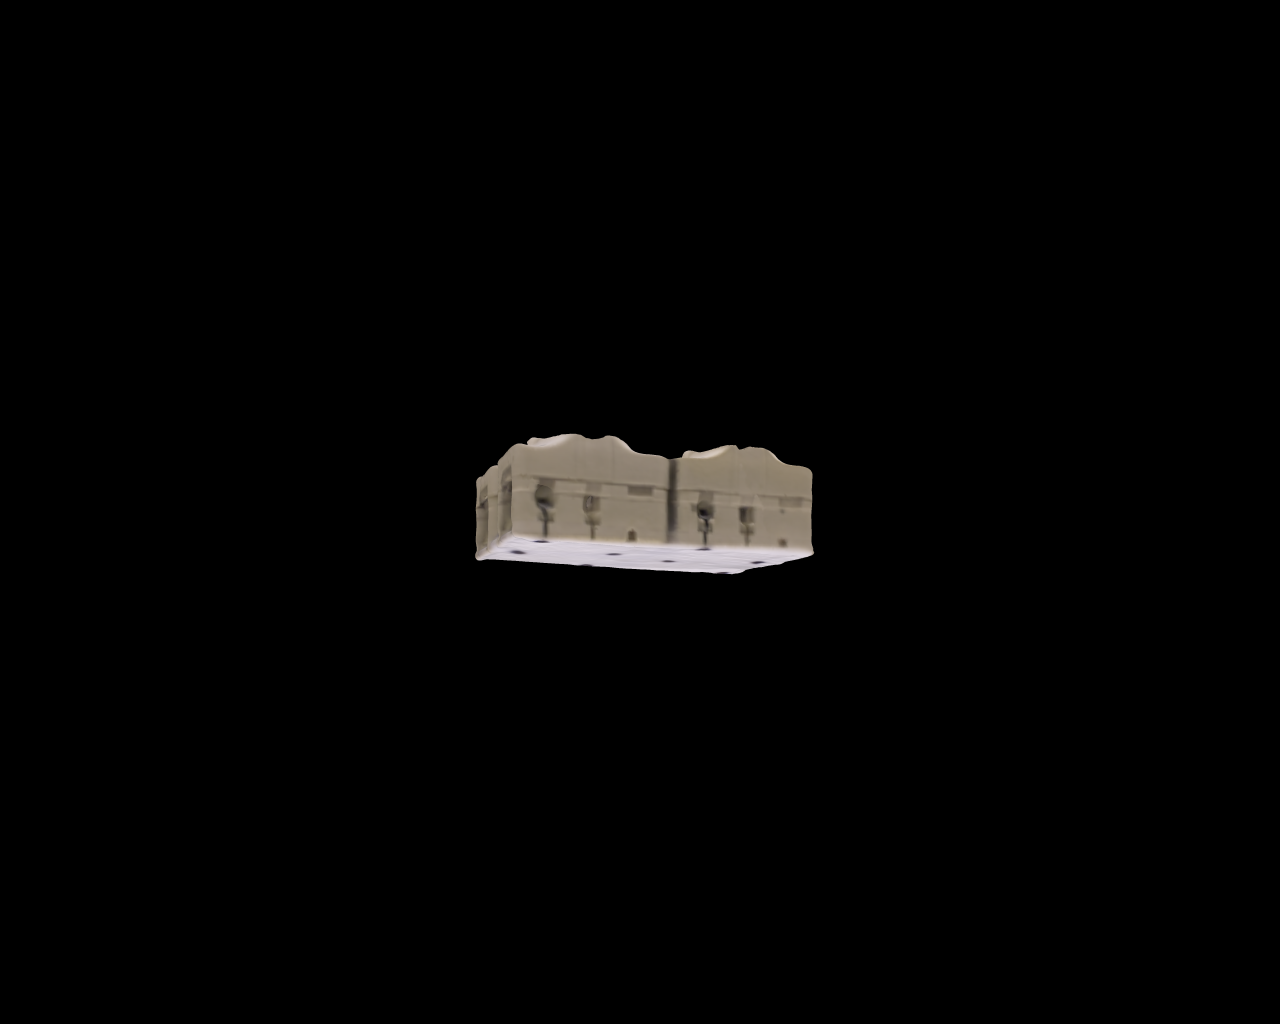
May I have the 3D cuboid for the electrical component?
[{"bbox_3d":[0.001,-0.003,0.650,0.186,0.060,0.105,4,-11,-20],"label":"electrical component"}]
